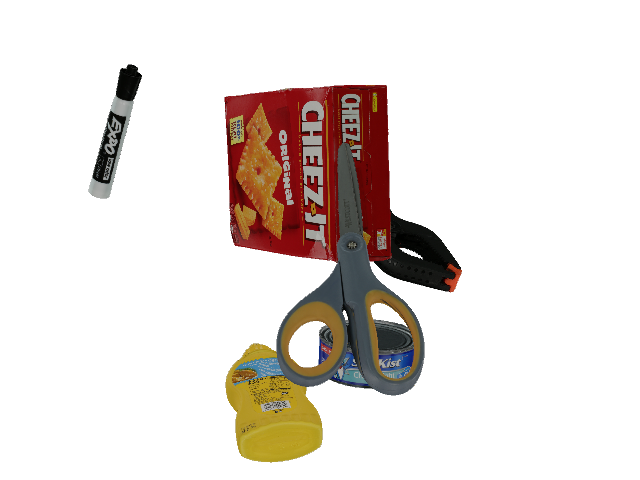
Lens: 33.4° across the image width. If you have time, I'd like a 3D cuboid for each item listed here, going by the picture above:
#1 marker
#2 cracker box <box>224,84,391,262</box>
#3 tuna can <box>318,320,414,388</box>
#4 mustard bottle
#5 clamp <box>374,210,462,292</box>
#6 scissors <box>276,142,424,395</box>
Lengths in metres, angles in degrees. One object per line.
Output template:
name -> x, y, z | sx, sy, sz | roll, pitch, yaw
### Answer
marker -> -0.175, -0.093, 0.910 | 0.020, 0.121, 0.020 | 17, 24, -8
cracker box -> -0.019, -0.068, 1.062 | 0.072, 0.164, 0.214 | -6, 7, -31
tuna can -> 0.041, 0.094, 0.895 | 0.086, 0.034, 0.086 | 2, 13, -1
mustard bottle -> -0.062, 0.180, 1.261 | 0.096, 0.058, 0.192 | -8, 29, -9
clamp -> 0.068, -0.002, 1.251 | 0.210, 0.036, 0.164 | 38, 43, 26
scissors -> 0.004, 0.016, 0.671 | 0.096, 0.202, 0.016 | -15, -40, -9
